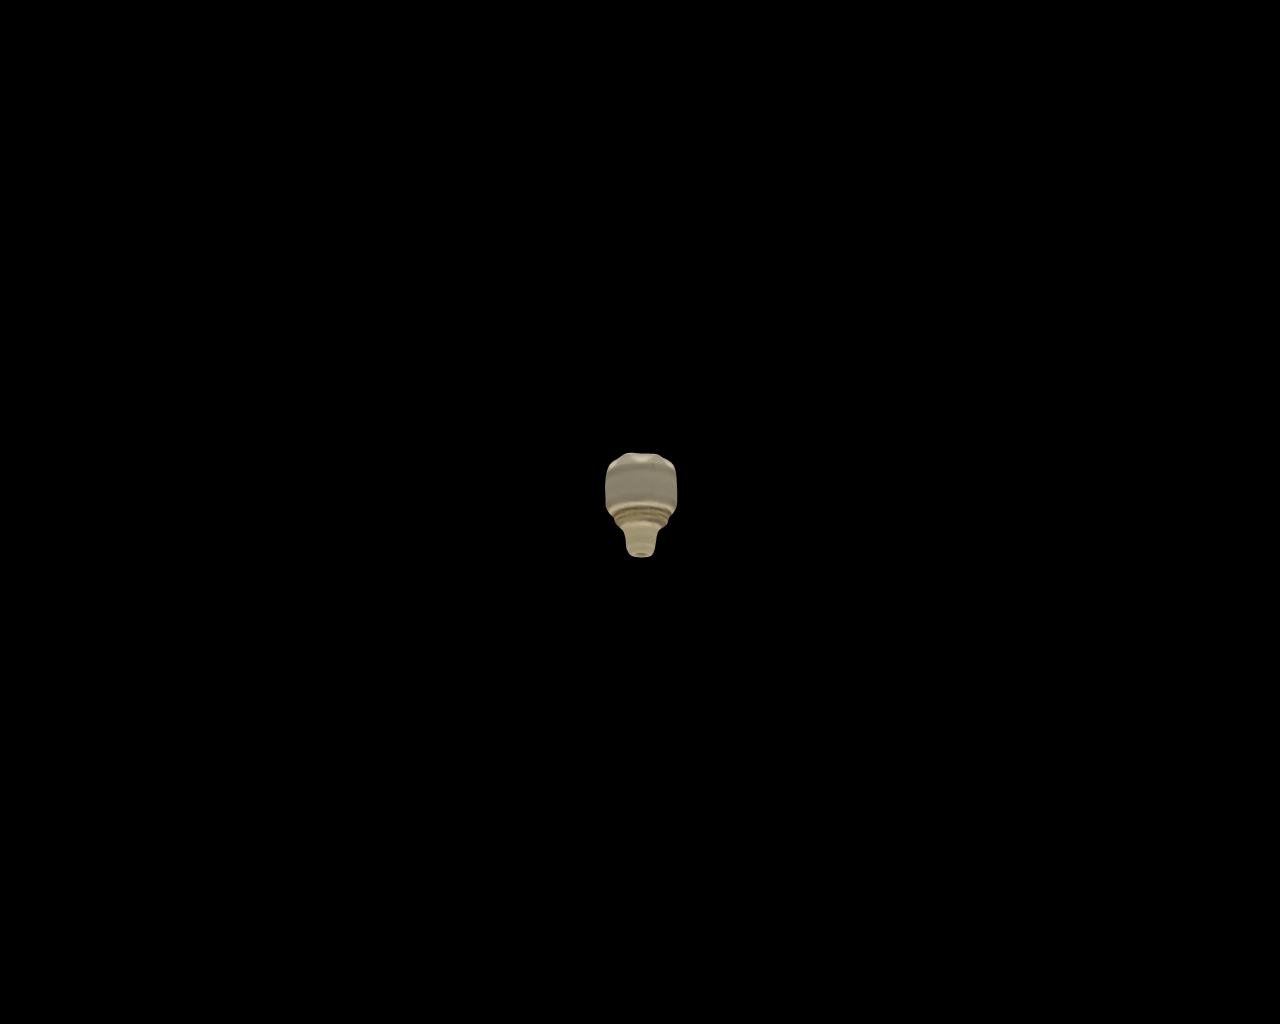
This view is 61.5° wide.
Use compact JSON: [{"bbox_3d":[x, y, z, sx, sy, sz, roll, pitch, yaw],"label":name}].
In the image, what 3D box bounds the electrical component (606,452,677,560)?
[{"bbox_3d":[0.001,-0.003,0.650,0.043,0.062,0.043,0,-18,0],"label":"electrical component"}]
